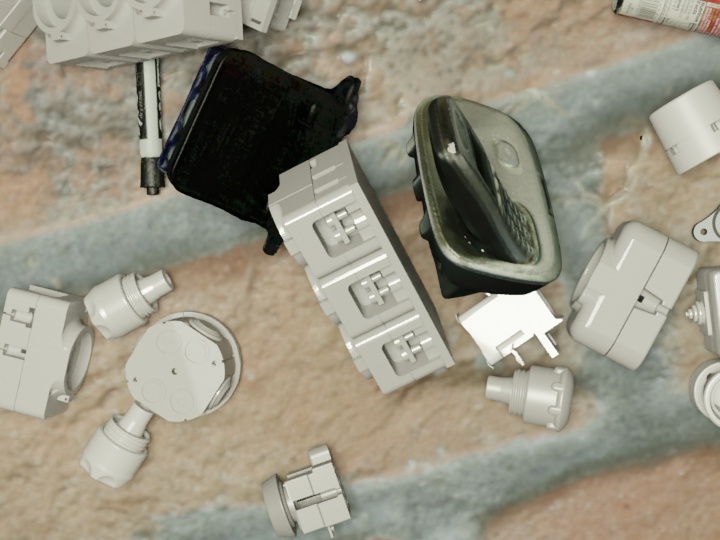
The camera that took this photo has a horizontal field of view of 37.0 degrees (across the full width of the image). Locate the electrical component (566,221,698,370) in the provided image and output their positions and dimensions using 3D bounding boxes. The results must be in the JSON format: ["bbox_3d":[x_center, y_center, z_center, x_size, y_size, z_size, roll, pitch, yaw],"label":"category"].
[{"bbox_3d":[0.189,0.015,0.767,0.059,0.054,0.095,28,95,4],"label":"electrical component"}]

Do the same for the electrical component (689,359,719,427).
[{"bbox_3d":[0.261,0.087,0.762,0.045,0.055,0.045,0,92,5],"label":"electrical component"}]

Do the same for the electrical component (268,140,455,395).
[{"bbox_3d":[0.000,0.000,0.740,0.062,0.089,0.150,-26,114,6],"label":"electrical component"}]

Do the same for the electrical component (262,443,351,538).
[{"bbox_3d":[-0.040,0.169,0.800,0.055,0.048,0.066,-19,91,-1],"label":"electrical component"}]

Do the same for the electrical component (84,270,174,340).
[{"bbox_3d":[-0.171,0.022,0.806,0.062,0.043,0.043,-28,90,5],"label":"electrical component"}]

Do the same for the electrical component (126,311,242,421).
[{"bbox_3d":[-0.131,0.072,0.801,0.080,0.051,0.080,0,92,5],"label":"electrical component"}]

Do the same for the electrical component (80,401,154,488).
[{"bbox_3d":[-0.179,0.129,0.812,0.043,0.043,0.062,33,94,3],"label":"electrical component"}]

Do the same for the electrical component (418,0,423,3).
[{"bbox_3d":[0.039,-0.266,0.764,0.079,0.063,0.121,-36,89,6],"label":"electrical component"}]

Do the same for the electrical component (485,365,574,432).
[{"bbox_3d":[0.123,0.090,0.782,0.062,0.048,0.048,8,93,13],"label":"electrical component"}]

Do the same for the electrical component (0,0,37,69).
[{"bbox_3d":[-0.314,-0.225,0.786,0.150,0.089,0.061,41,95,2],"label":"electrical component"}]

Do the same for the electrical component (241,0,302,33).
[{"bbox_3d":[-0.065,-0.235,0.760,0.079,0.063,0.121,31,107,34],"label":"electrical component"}]

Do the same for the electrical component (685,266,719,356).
[{"bbox_3d":[0.279,0.026,0.755,0.096,0.061,0.061,-7,92,6],"label":"electrical component"}]

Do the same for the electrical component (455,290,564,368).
[{"bbox_3d":[0.108,0.034,0.779,0.064,0.042,0.081,-35,84,10],"label":"electrical component"}]

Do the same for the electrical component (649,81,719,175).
[{"bbox_3d":[0.237,-0.101,0.757,0.055,0.055,0.047,-30,86,6],"label":"electrical component"}]

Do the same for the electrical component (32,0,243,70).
[{"bbox_3d":[-0.158,-0.196,0.750,0.150,0.062,0.089,-1,93,39],"label":"electrical component"}]

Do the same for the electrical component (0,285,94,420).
[{"bbox_3d":[-0.238,0.062,0.811,0.056,0.050,0.089,14,94,5],"label":"electrical component"}]
